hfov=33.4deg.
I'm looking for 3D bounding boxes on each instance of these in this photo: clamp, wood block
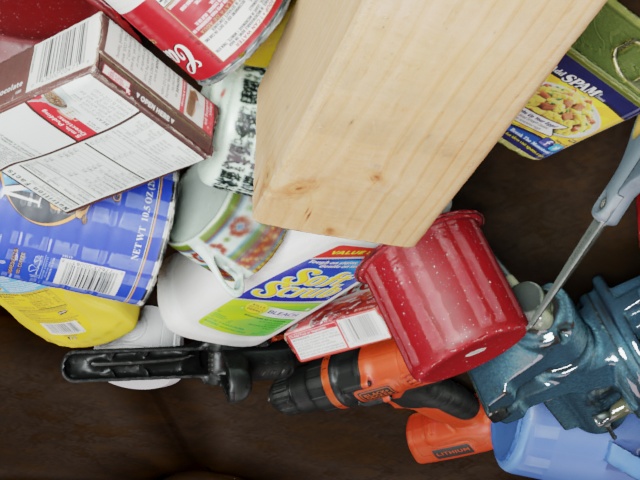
[{"bbox_3d":[-0.091,0.098,0.855,0.165,0.036,0.209,3,-178,22],"label":"clamp"},{"bbox_3d":[0.041,-0.090,0.479,0.090,0.091,0.206,10,146,-16],"label":"wood block"}]

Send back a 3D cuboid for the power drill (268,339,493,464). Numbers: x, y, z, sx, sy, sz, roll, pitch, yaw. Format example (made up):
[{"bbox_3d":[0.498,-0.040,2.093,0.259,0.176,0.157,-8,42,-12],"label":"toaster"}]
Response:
[{"bbox_3d":[0.070,0.152,0.994,0.185,0.057,0.187,-19,143,32],"label":"power drill"}]

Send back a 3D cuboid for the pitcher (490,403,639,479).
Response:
[{"bbox_3d":[0.281,0.169,0.927,0.242,0.145,0.149,9,151,-5],"label":"pitcher"}]

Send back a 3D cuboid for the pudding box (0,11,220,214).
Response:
[{"bbox_3d":[-0.124,-0.061,0.557,0.114,0.039,0.090,-15,146,32],"label":"pudding box"}]

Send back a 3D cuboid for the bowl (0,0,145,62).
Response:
[{"bbox_3d":[-0.166,-0.114,0.565,0.162,0.055,0.162,2,150,1],"label":"bowl"}]

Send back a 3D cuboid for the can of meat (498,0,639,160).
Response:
[{"bbox_3d":[0.122,-0.092,0.574,0.102,0.057,0.084,26,145,-32],"label":"can of meat"}]

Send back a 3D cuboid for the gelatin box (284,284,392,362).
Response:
[{"bbox_3d":[0.025,0.055,0.817,0.089,0.073,0.030,-19,107,34],"label":"gelatin box"}]

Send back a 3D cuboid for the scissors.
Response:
[{"bbox_3d":[0.169,-0.020,0.588,0.016,0.096,0.202,23,105,-7],"label":"scissors"}]

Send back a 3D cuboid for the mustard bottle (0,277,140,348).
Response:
[{"bbox_3d":[-0.217,0.016,0.788,0.096,0.058,0.191,-4,149,22],"label":"mustard bottle"}]

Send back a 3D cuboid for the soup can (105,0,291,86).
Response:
[{"bbox_3d":[-0.071,-0.130,0.496,0.069,0.068,0.102,-26,125,40],"label":"soup can"}]

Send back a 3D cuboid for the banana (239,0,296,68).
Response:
[{"bbox_3d":[0.011,-0.128,0.543,0.198,0.037,0.069,-14,145,27],"label":"banana"}]

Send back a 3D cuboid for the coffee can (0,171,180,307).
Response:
[{"bbox_3d":[-0.171,-0.022,0.676,0.140,0.103,0.103,14,148,-17],"label":"coffee can"}]

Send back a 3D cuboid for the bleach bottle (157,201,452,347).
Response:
[{"bbox_3d":[-0.005,0.001,0.738,0.102,0.068,0.251,16,147,-36],"label":"bleach bottle"}]

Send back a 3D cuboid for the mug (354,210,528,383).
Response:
[{"bbox_3d":[0.082,0.043,0.694,0.093,0.081,0.117,-24,160,-2],"label":"mug"}]

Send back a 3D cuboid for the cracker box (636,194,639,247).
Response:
[{"bbox_3d":[0.269,0.022,0.599,0.164,0.213,0.072,0,151,6],"label":"cracker box"}]
